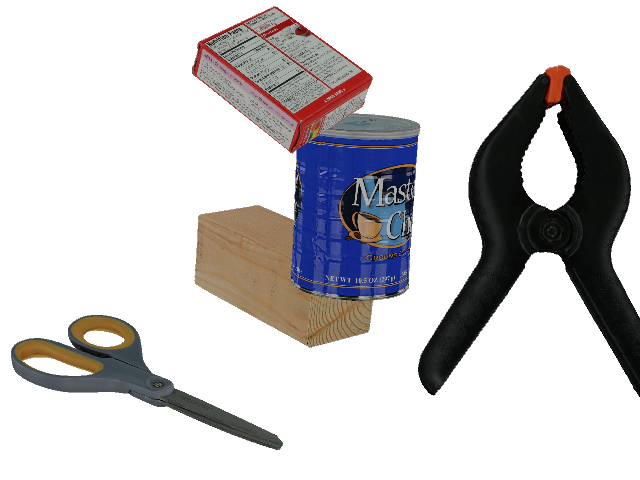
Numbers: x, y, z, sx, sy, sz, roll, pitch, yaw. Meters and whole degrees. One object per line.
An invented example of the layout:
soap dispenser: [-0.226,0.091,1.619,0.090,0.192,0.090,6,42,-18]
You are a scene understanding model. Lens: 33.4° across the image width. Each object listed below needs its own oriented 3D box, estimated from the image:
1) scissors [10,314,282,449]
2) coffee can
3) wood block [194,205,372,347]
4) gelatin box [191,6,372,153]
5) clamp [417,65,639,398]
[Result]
scissors: [-0.108,0.089,0.716,0.202,0.016,0.096,11,27,12]
coffee can: [0.028,-0.031,0.899,0.103,0.140,0.103,2,14,-1]
wood block: [-0.043,0.034,1.180,0.090,0.090,0.206,-10,23,-40]
gelatin box: [-0.024,-0.103,0.672,0.089,0.030,0.073,38,49,17]
clamp: [0.103,0.002,0.531,0.120,0.171,0.039,-6,-4,-3]
